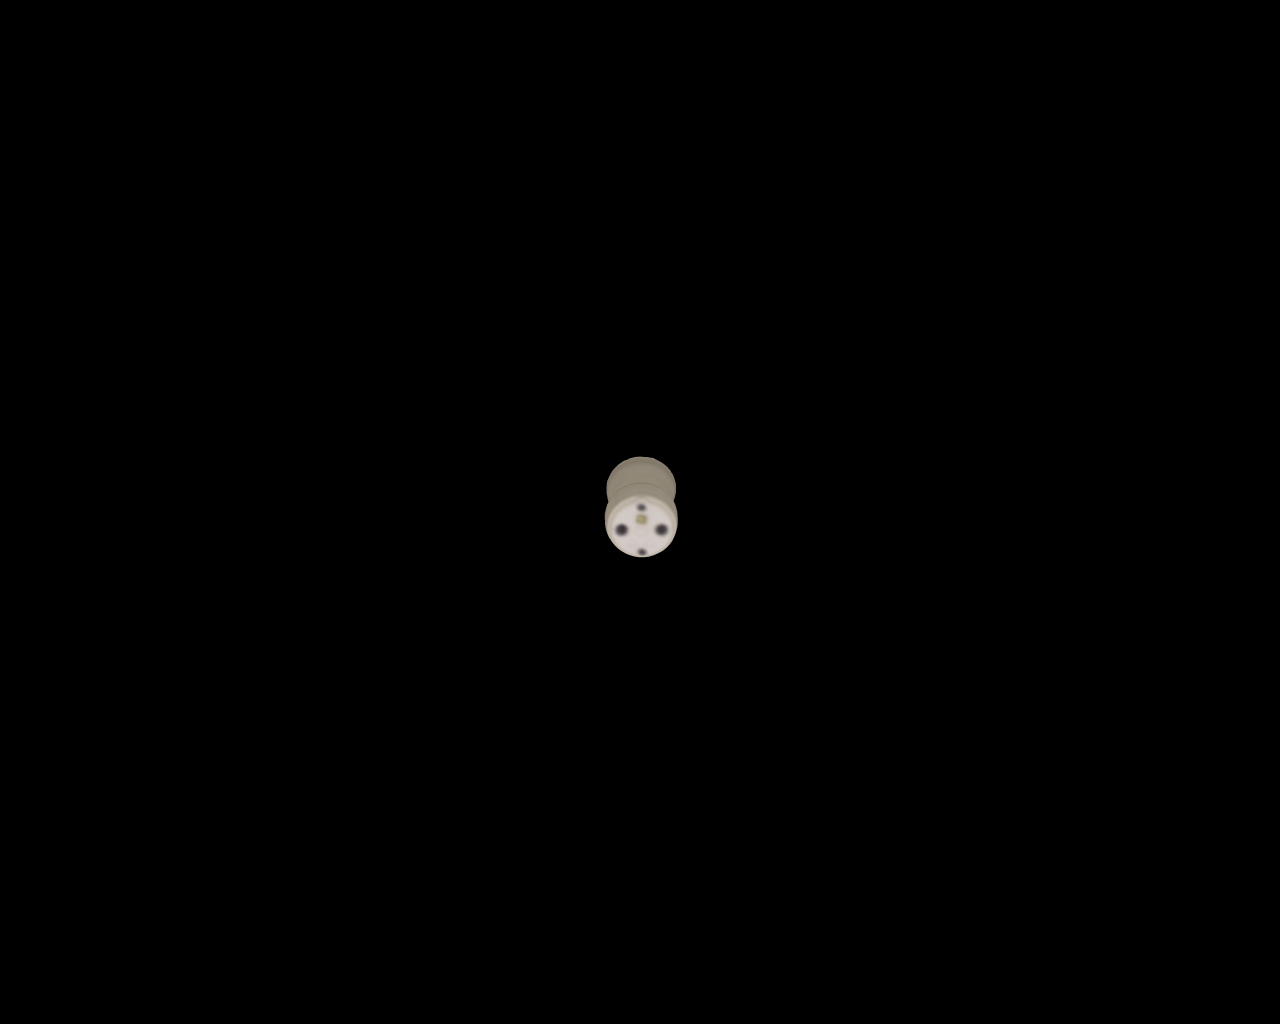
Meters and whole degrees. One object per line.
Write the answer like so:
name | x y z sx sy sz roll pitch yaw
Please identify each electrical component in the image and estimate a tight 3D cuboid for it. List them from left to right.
electrical component | 0.001 -0.003 0.650 0.045 0.044 0.055 0 29 0
